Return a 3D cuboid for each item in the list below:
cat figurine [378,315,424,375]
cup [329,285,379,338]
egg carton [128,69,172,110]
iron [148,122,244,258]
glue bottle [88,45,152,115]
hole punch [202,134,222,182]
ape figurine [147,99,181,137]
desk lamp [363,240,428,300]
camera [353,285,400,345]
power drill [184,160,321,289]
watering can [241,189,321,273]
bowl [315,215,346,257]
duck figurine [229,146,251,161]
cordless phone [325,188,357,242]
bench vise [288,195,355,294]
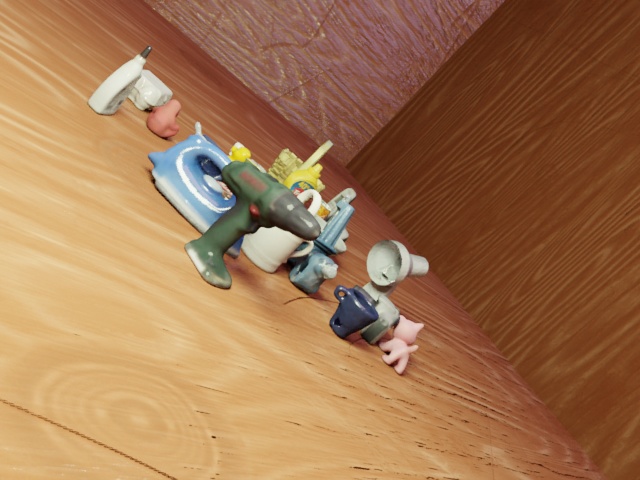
[{"bbox_3d":[0.205,0.245,1.396,0.067,0.117,0.127,41,13,-18],"label":"cat figurine"},{"bbox_3d":[0.057,0.160,1.246,0.118,0.095,0.091,40,13,-20],"label":"cup"},{"bbox_3d":[-0.440,-0.379,1.454,0.107,0.069,0.150,43,12,-9],"label":"egg carton"},{"bbox_3d":[-0.208,-0.103,1.130,0.258,0.141,0.119,46,12,4],"label":"iron"},{"bbox_3d":[-0.402,-0.333,1.181,0.037,0.173,0.078,44,12,-2],"label":"glue bottle"},{"bbox_3d":[-0.256,-0.187,1.373,0.108,0.091,0.101,49,13,19],"label":"hole punch"},{"bbox_3d":[-0.365,-0.294,1.367,0.077,0.092,0.076,47,12,9],"label":"ape figurine"},{"bbox_3d":[0.187,0.109,1.557,0.204,0.213,0.117,29,19,-51],"label":"desk lamp"},{"bbox_3d":[0.128,0.171,1.427,0.137,0.100,0.143,46,12,7],"label":"camera"},{"bbox_3d":[-0.124,-0.021,0.977,0.229,0.208,0.076,52,14,29],"label":"power drill"},{"bbox_3d":[-0.076,-0.034,1.211,0.174,0.194,0.100,30,19,-50],"label":"watering can"},{"bbox_3d":[-0.007,-0.006,1.629,0.168,0.074,0.167,42,12,-11],"label":"bowl"},{"bbox_3d":[-0.225,-0.214,1.577,0.104,0.086,0.078,52,14,29],"label":"duck figurine"},{"bbox_3d":[0.053,-0.070,1.777,0.094,0.185,0.147,30,19,-50],"label":"cordless phone"},{"bbox_3d":[0.019,0.009,1.323,0.122,0.219,0.207,30,19,-51],"label":"bench vise"}]
